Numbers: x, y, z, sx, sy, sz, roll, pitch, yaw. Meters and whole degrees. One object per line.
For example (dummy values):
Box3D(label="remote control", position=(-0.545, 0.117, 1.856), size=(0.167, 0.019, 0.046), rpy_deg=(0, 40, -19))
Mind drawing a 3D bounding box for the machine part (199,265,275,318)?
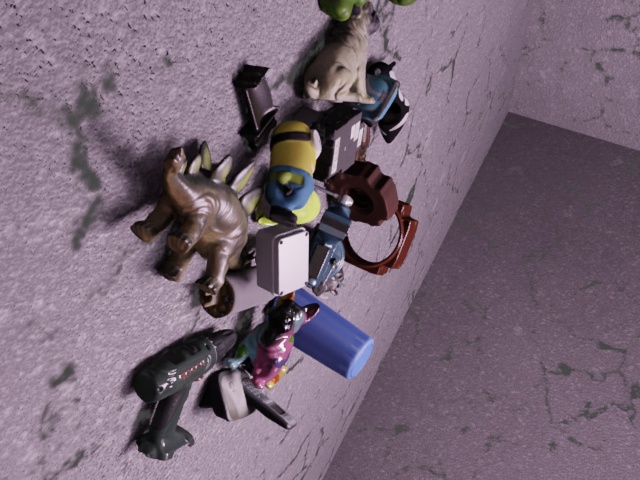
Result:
Box3D(label="machine part", position=(-0.145, 0.092, 1.003), size=(0.243, 0.079, 0.079), rpy_deg=(-10, 121, -67))

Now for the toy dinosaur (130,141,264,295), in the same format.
Box3D(label="toy dinosaur", position=(-0.158, -0.020, 0.817), size=(0.471, 0.105, 0.198), rpy_deg=(93, 22, -67))

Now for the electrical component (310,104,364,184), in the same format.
Box3D(label="electrical component", position=(0.030, -0.183, 0.999), size=(0.134, 0.058, 0.114), rpy_deg=(-43, 152, -47))

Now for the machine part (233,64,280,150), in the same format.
Box3D(label="machine part", position=(-0.099, -0.210, 0.850), size=(0.084, 0.039, 0.138), rpy_deg=(-49, 156, -26))

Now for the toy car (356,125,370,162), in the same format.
Box3D(label="toy car", position=(0.093, -0.230, 1.284), size=(0.089, 0.053, 0.202), rpy_deg=(-38, 147, -46))

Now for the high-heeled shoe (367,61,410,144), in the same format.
Box3D(label="high-heeled shoe", position=(0.152, -0.313, 1.291), size=(0.145, 0.086, 0.248), rpy_deg=(-52, 147, -40))

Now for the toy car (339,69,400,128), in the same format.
Box3D(label="toy car", position=(0.087, -0.299, 1.107), size=(0.109, 0.103, 0.162), rpy_deg=(-57, -162, 1))

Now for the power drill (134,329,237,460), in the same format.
Box3D(label="power drill", position=(-0.241, 0.274, 0.963), size=(0.232, 0.086, 0.207), rpy_deg=(-9, 124, -64))

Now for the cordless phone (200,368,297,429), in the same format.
Box3D(label="cordless phone", position=(-0.145, 0.355, 1.137), size=(0.088, 0.184, 0.146), rpy_deg=(-62, 160, 1))

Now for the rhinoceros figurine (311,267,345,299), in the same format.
Box3D(label="rhinoceros figurine", position=(0.010, 0.099, 1.350), size=(0.073, 0.112, 0.190), rpy_deg=(-68, 168, 10))

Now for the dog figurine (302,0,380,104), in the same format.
Box3D(label="dog figurine", position=(0.034, -0.347, 0.973), size=(0.172, 0.121, 0.190), rpy_deg=(-29, 124, -63))

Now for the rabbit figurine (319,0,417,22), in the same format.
Box3D(label="rabbit figurine", position=(0.099, -0.437, 0.900), size=(0.159, 0.170, 0.121), rpy_deg=(-54, 157, -29))

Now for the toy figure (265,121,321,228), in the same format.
Box3D(label="toy figure", position=(-0.050, -0.114, 0.891), size=(0.082, 0.089, 0.180), rpy_deg=(-19, -128, 57))

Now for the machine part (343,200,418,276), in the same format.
Box3D(label="machine part", position=(0.136, -0.023, 1.396), size=(0.087, 0.201, 0.201), rpy_deg=(2, 111, -66))

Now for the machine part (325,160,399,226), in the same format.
Box3D(label="machine part", position=(0.097, -0.107, 1.249), size=(0.056, 0.180, 0.179), rpy_deg=(-53, 156, -30))

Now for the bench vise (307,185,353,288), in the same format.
Box3D(label="bench vise", position=(0.008, -0.001, 1.237), size=(0.240, 0.129, 0.223), rpy_deg=(142, -40, -87))

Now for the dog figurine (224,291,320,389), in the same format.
Box3D(label="dog figurine", position=(-0.091, 0.209, 1.164), size=(0.219, 0.109, 0.191), rpy_deg=(-53, 163, -4))

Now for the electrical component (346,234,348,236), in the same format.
Box3D(label="electrical component", position=(0.049, -0.053, 1.346), size=(0.021, 0.063, 0.093), rpy_deg=(-49, 152, -38))
